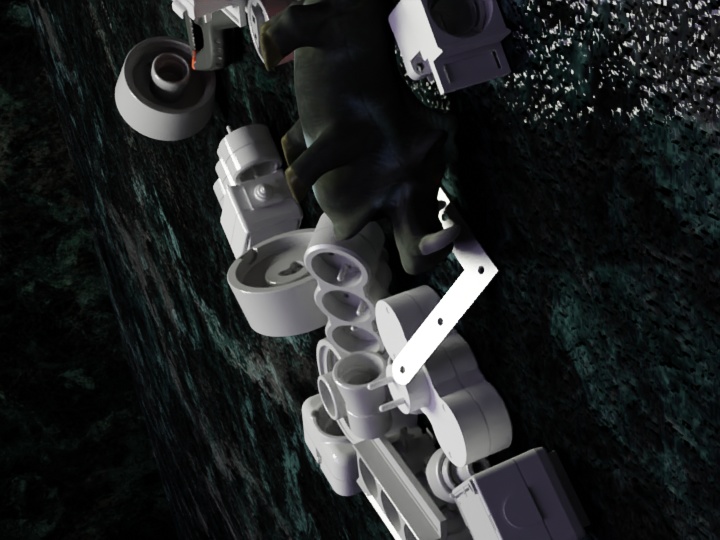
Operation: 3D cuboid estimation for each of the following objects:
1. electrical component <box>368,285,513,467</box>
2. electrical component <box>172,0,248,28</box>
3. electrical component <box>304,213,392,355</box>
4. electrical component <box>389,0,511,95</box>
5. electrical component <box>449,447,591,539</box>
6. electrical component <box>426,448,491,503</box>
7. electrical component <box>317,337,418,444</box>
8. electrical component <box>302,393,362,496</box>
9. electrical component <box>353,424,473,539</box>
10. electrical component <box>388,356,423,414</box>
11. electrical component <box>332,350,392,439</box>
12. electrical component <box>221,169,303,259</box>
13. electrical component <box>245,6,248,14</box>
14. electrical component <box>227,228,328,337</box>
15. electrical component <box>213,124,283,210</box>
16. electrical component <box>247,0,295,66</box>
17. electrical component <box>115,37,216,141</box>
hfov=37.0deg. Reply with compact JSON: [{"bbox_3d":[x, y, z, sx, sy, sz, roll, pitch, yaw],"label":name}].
[{"bbox_3d":[0.043,0.079,0.764,0.138,0.074,0.052,60,159,30],"label":"electrical component"},{"bbox_3d":[-0.137,-0.247,0.839,0.121,0.063,0.078,46,152,33],"label":"electrical component"},{"bbox_3d":[0.000,0.000,0.837,0.138,0.052,0.073,76,-153,-49],"label":"electrical component"},{"bbox_3d":[0.046,-0.137,0.594,0.064,0.042,0.081,154,97,-73],"label":"electrical component"},{"bbox_3d":[0.103,0.157,0.701,0.096,0.061,0.061,104,143,-71],"label":"electrical component"},{"bbox_3d":[0.076,0.147,0.785,0.043,0.043,0.062,68,161,9],"label":"electrical component"},{"bbox_3d":[-0.002,0.101,0.934,0.108,0.060,0.108,55,156,40],"label":"electrical component"},{"bbox_3d":[-0.017,0.163,1.049,0.095,0.054,0.059,52,154,44],"label":"electrical component"},{"bbox_3d":[0.050,0.182,0.862,0.121,0.063,0.078,49,151,49],"label":"electrical component"},{"bbox_3d":[0.043,0.084,0.827,0.040,0.040,0.046,56,163,38],"label":"electrical component"},{"bbox_3d":[0.005,0.102,0.853,0.044,0.044,0.065,49,156,49],"label":"electrical component"},{"bbox_3d":[-0.095,-0.051,1.049,0.061,0.062,0.096,66,161,16],"label":"electrical component"},{"bbox_3d":[-0.070,-0.203,0.867,0.040,0.040,0.046,42,152,56],"label":"electrical component"},{"bbox_3d":[-0.055,0.016,0.939,0.108,0.108,0.060,39,150,58],"label":"electrical component"},{"bbox_3d":[-0.120,-0.109,1.081,0.073,0.052,0.138,65,161,16],"label":"electrical component"},{"bbox_3d":[-0.054,-0.187,0.822,0.055,0.047,0.055,55,156,40],"label":"electrical component"},{"bbox_3d":[-0.207,-0.201,1.160,0.108,0.108,0.060,66,155,16],"label":"electrical component"}]
